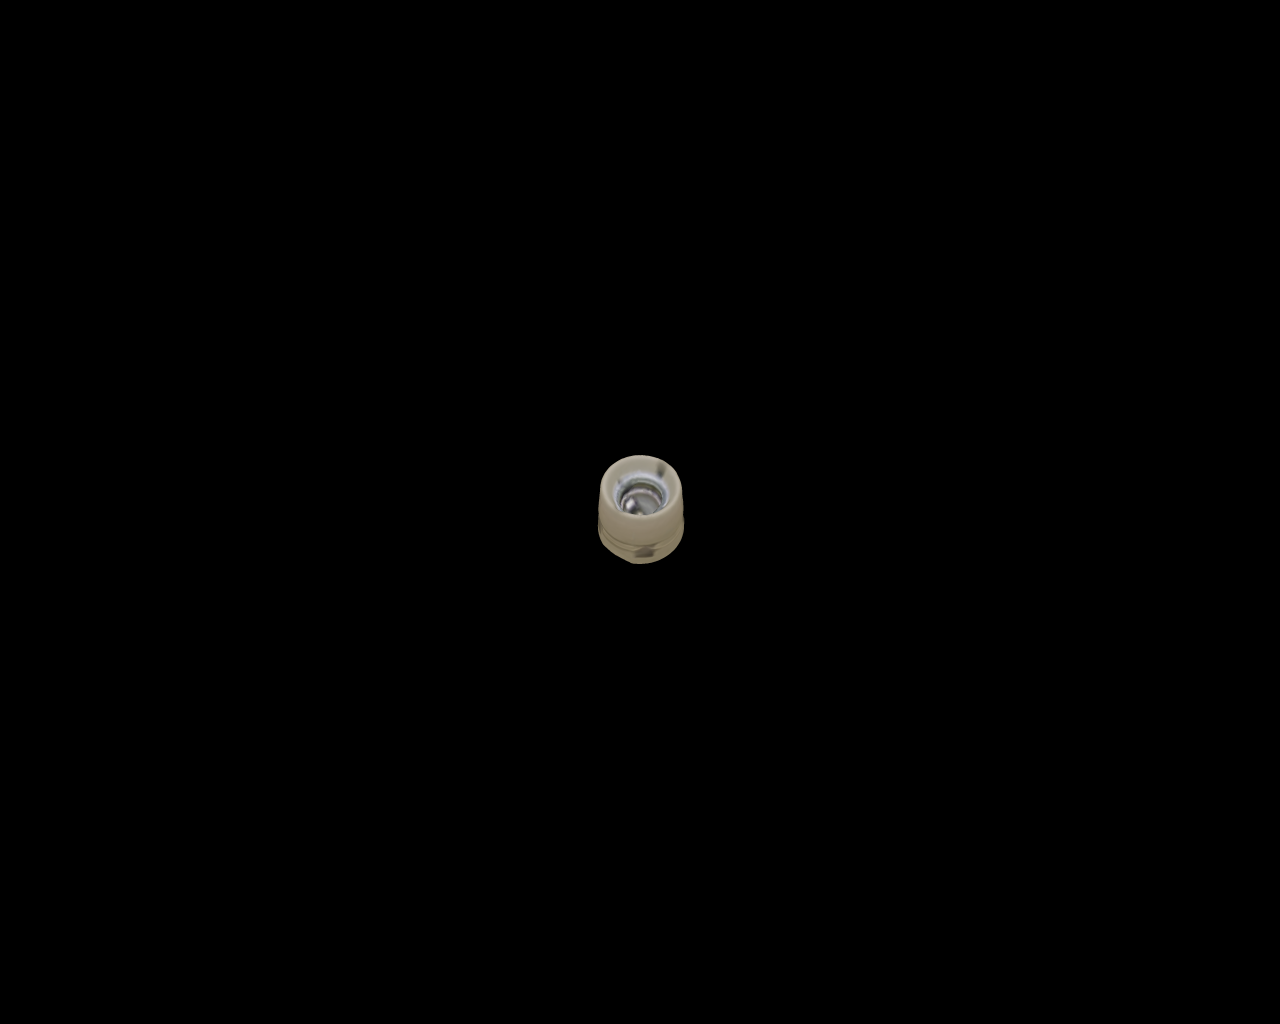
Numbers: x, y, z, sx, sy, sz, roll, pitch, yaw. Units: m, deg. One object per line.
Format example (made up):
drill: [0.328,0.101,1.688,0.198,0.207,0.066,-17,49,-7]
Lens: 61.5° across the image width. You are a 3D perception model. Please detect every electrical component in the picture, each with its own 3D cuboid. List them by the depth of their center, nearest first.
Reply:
electrical component: [0.001,-0.003,0.650,0.055,0.055,0.047,0,-35,0]
